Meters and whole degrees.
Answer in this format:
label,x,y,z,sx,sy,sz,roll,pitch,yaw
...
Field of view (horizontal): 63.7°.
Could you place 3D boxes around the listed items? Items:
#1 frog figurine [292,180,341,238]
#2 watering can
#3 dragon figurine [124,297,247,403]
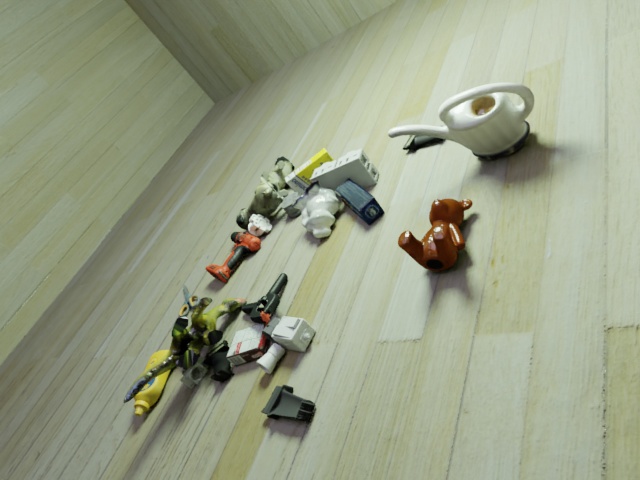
label,x,y,z,sx,sy,sz,roll,pitch,yaw
frog figurine,0.005,-0.078,1.557,0.137,0.162,0.121,-34,-26,5
watering can,0.359,-0.277,1.261,0.345,0.106,0.222,-15,-34,40
dragon figurine,-0.367,0.289,1.432,0.415,0.122,0.239,-41,-4,-21
